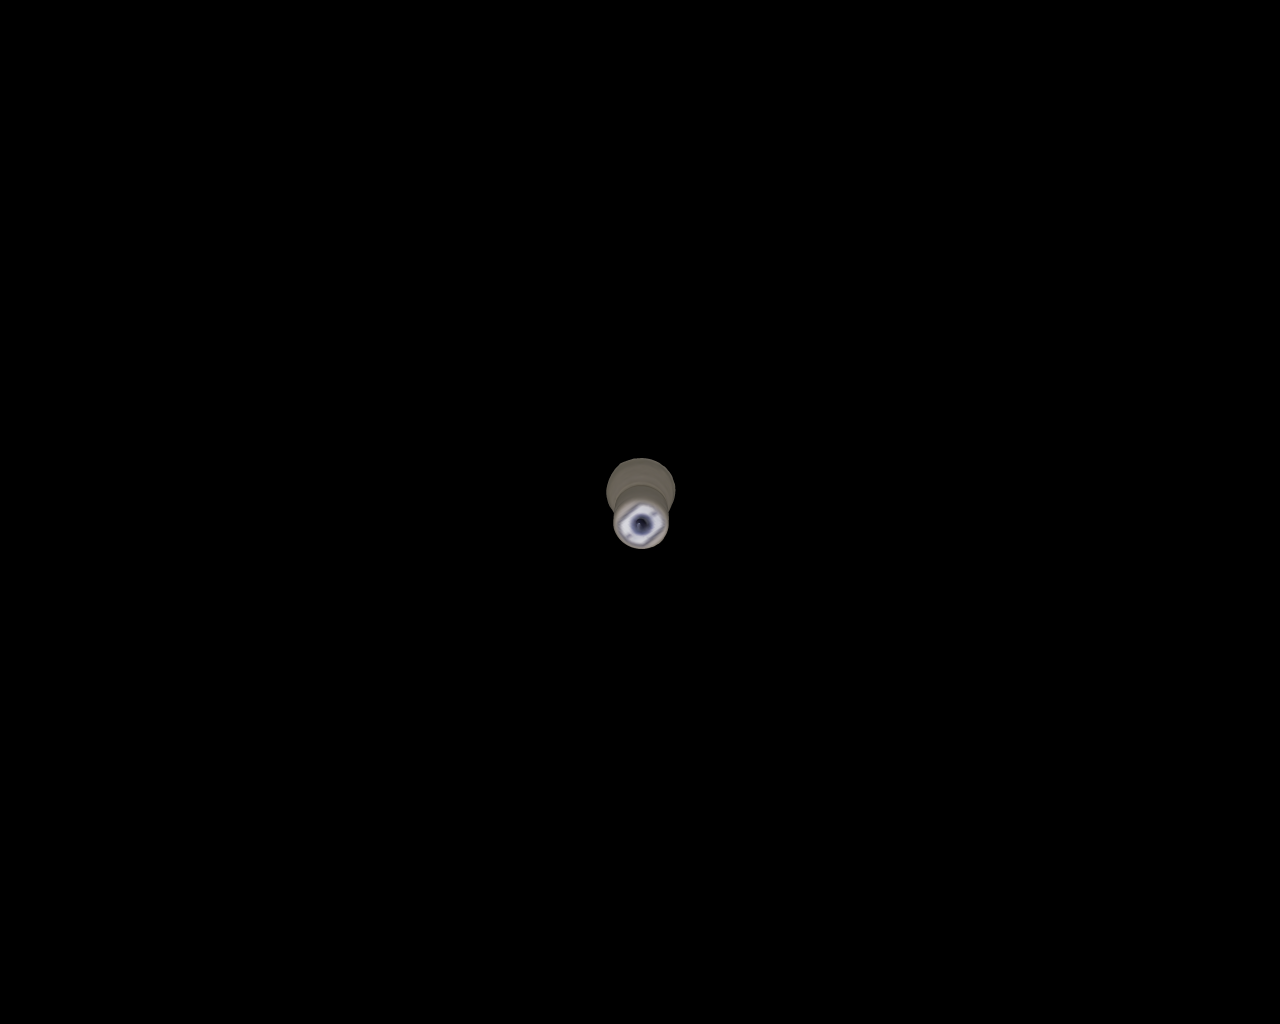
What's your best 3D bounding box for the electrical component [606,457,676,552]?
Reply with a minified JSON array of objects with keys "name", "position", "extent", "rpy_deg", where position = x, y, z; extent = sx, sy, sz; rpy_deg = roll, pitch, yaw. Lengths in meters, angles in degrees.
[{"name":"electrical component","position":[0.001,-0.003,0.650],"extent":[0.044,0.044,0.065],"rpy_deg":[0,21,0]}]
